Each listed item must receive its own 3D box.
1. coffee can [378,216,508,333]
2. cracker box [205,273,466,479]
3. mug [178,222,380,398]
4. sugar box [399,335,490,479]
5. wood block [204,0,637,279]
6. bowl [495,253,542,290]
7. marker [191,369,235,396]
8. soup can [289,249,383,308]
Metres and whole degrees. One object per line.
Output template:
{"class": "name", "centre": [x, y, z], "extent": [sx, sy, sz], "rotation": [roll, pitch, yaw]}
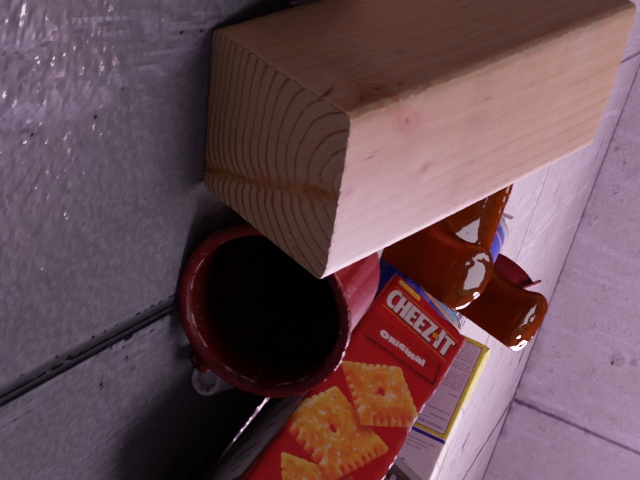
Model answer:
{"class": "coffee can", "centre": [0.069, 0.032, 0.815], "extent": [0.140, 0.103, 0.103], "rotation": [-60, 162, -23]}
{"class": "cracker box", "centre": [-0.014, 0.138, 0.645], "extent": [0.164, 0.072, 0.213], "rotation": [-48, 180, 42]}
{"class": "mug", "centre": [-0.024, 0.032, 0.572], "extent": [0.117, 0.093, 0.081], "rotation": [-43, 180, 26]}
{"class": "sugar box", "centre": [0.100, 0.174, 1.109], "extent": [0.176, 0.093, 0.048], "rotation": [-63, 162, -13]}
{"class": "wood block", "centre": [0.053, -0.073, 0.533], "extent": [0.205, 0.091, 0.090], "rotation": [-26, 140, -36]}
{"class": "bowl", "centre": [0.123, 0.049, 1.004], "extent": [0.162, 0.055, 0.162], "rotation": [-24, 172, -4]}
{"class": "marker", "centre": [-0.042, 0.079, 0.659], "extent": [0.121, 0.020, 0.020], "rotation": [0, 111, -68]}
{"class": "soup can", "centre": [0.009, -0.015, 0.630], "extent": [0.068, 0.068, 0.102], "rotation": [-32, 142, -63]}
